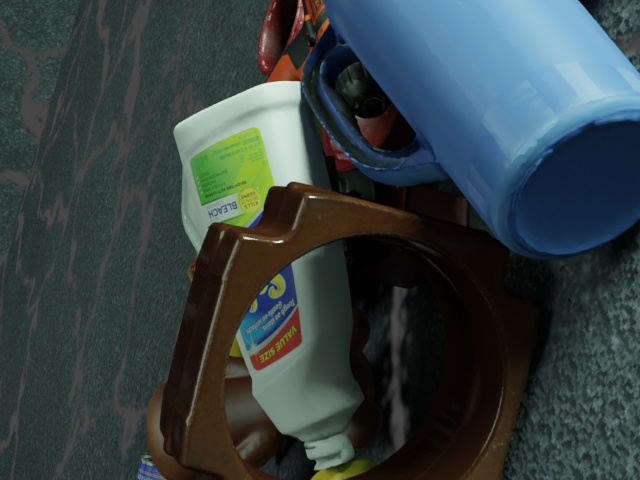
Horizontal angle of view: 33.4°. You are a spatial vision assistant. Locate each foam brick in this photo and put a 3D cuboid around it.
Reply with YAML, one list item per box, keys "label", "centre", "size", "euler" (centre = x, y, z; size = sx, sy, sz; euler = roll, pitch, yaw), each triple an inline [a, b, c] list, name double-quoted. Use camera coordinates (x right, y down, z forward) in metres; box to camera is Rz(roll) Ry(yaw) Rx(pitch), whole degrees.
- label: "foam brick"
  centre: [0.063, -0.001, 0.765]
  size: [0.078, 0.051, 0.053]
  euler: [-29, 52, 60]

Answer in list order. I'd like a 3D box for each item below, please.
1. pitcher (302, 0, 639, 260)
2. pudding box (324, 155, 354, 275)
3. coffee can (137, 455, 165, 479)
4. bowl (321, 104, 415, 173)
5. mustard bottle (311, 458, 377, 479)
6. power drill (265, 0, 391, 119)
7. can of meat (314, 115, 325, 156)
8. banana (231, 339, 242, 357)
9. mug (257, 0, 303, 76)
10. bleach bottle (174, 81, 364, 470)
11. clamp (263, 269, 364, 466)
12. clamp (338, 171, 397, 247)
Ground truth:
- label: "pitcher"
  centre: [0.092, -0.097, 0.626]
  size: [0.243, 0.144, 0.149]
  euler: [-116, 30, -44]
- label: "pudding box"
  centre: [-0.005, 0.001, 0.819]
  size: [0.113, 0.039, 0.090]
  euler: [106, 157, -62]
- label: "coffee can"
  centre: [-0.130, 0.279, 0.987]
  size: [0.103, 0.102, 0.140]
  euler: [-6, 72, 66]
- label: "bowl"
  centre: [0.060, -0.125, 0.834]
  size: [0.162, 0.055, 0.162]
  euler: [-45, 39, 51]
- label: "mustard bottle"
  centre: [-0.005, 0.225, 0.783]
  size: [0.192, 0.058, 0.096]
  euler: [-40, 63, 56]
- label: "power drill"
  centre: [-0.007, -0.114, 0.842]
  size: [0.188, 0.057, 0.184]
  euler: [-54, 32, 38]
- label: "can of meat"
  centre: [-0.020, -0.094, 1.001]
  size: [0.084, 0.057, 0.102]
  euler: [50, 124, 59]
- label: "banana"
  centre: [-0.088, 0.123, 1.060]
  size: [0.070, 0.037, 0.198]
  euler: [-37, 45, 55]
- label: "mug"
  centre: [0.001, -0.196, 0.975]
  size: [0.093, 0.081, 0.117]
  euler: [26, 102, 67]
- label: "bleach bottle"
  centre: [-0.020, 0.028, 0.718]
  size: [0.103, 0.067, 0.251]
  euler: [-19, 85, 35]
- label: "clamp"
  centre: [-0.025, 0.097, 0.930]
  size: [0.165, 0.036, 0.210]
  euler: [6, 80, 67]
- label: "clamp"
  centre: [0.027, -0.046, 0.890]
  size: [0.172, 0.039, 0.120]
  euler: [37, 114, 58]
